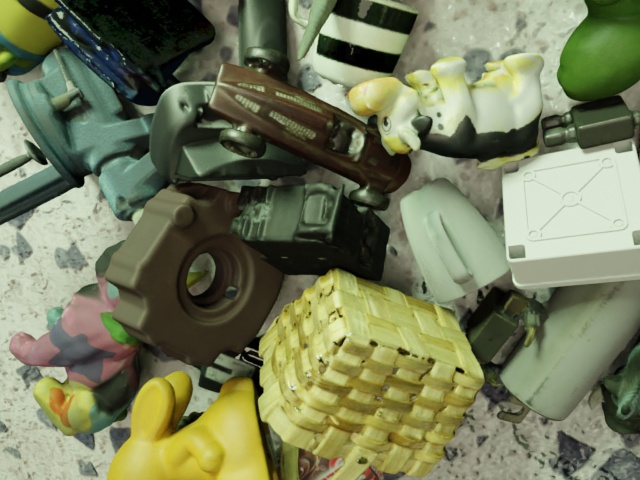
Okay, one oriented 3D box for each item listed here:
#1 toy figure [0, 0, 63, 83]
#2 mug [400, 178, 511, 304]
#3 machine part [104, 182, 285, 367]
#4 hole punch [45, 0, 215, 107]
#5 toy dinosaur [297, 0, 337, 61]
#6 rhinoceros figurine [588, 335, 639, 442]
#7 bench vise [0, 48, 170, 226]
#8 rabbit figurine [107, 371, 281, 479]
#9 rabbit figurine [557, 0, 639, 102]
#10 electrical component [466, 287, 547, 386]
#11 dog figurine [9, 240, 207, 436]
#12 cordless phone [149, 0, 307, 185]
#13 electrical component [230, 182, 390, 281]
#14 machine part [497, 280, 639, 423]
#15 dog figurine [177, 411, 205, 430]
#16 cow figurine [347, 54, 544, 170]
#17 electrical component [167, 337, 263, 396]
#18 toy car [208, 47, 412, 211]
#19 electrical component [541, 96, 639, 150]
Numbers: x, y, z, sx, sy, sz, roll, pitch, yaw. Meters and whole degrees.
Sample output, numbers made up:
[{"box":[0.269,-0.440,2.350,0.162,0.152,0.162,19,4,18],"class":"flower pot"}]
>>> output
[{"box":[-0.300,-0.222,0.541,0.180,0.089,0.082,-24,104,15],"class":"toy figure"},{"box":[0.117,-0.002,0.502,0.081,0.109,0.107,-32,83,25],"class":"mug"},{"box":[-0.113,0.035,0.525,0.056,0.179,0.179,13,111,44],"class":"machine part"},{"box":[-0.180,-0.183,0.508,0.142,0.116,0.092,46,137,-3],"class":"hole punch"},{"box":[0.044,-0.350,0.390,0.131,0.192,0.404,22,117,-23],"class":"toy dinosaur"},{"box":[0.307,0.116,0.473,0.073,0.112,0.190,37,152,29],"class":"rhinoceros figurine"},{"box":[-0.264,-0.071,0.540,0.241,0.129,0.223,-29,90,-9],"class":"bench vise"},{"box":[-0.138,0.216,0.546,0.173,0.122,0.162,-20,83,0],"class":"rabbit figurine"},{"box":[0.244,-0.199,0.427,0.159,0.121,0.170,-4,123,7],"class":"rabbit figurine"},{"box":[0.172,0.092,0.523,0.045,0.078,0.102,31,110,6],"class":"electrical component"},{"box":[-0.221,0.107,0.608,0.219,0.108,0.191,-24,98,15],"class":"dog figurine"},{"box":[-0.081,-0.145,0.492,0.089,0.146,0.184,10,103,57],"class":"cordless phone"},{"box":[-0.001,-0.002,0.510,0.115,0.134,0.058,3,69,34],"class":"electrical component"},{"box":[0.246,0.083,0.506,0.079,0.079,0.243,28,109,4],"class":"machine part"},{"box":[-0.090,0.296,0.622,0.172,0.121,0.190,-5,101,11],"class":"dog figurine"},{"box":[0.109,-0.103,0.462,0.167,0.068,0.098,-10,101,-9],"class":"cow figurine"},{"box":[-0.112,0.135,0.618,0.119,0.048,0.074,17,108,9],"class":"electrical component"},{"box":[0.002,-0.093,0.470,0.202,0.053,0.089,21,83,-32],"class":"toy car"},{"box":[0.241,-0.102,0.461,0.094,0.063,0.021,-11,117,26],"class":"electrical component"}]
